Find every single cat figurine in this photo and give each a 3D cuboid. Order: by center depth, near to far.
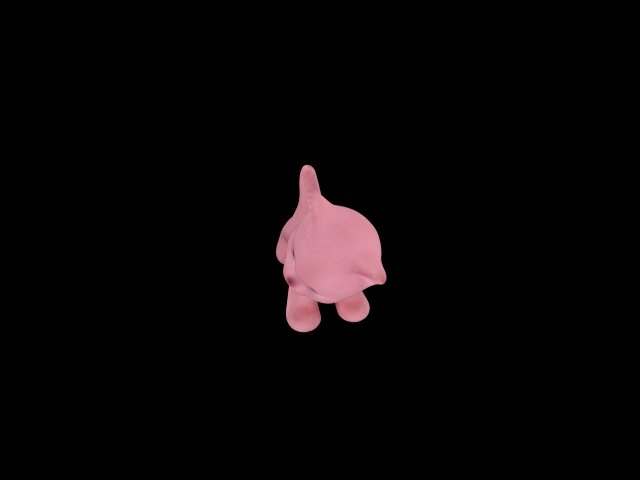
[{"bbox_3d":[0.004,0.001,0.400,0.067,0.118,0.127,-9,46,-8],"label":"cat figurine"}]
